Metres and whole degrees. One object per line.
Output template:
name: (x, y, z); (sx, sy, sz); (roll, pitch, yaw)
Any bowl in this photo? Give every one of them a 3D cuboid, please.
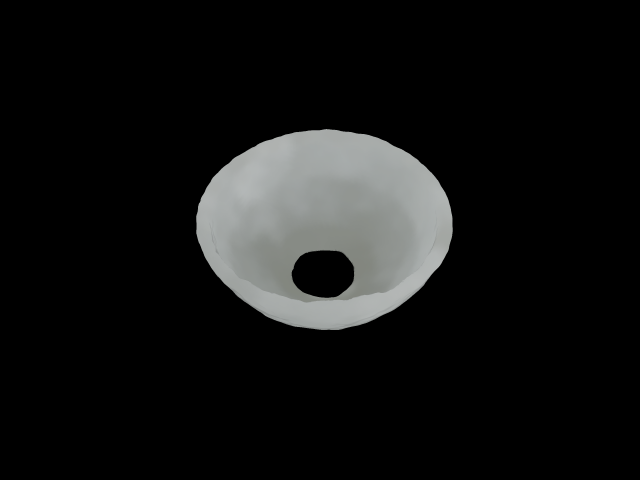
bowl: (0.004, 0.001, 0.400); (0.167, 0.075, 0.167); (0, 49, 0)
